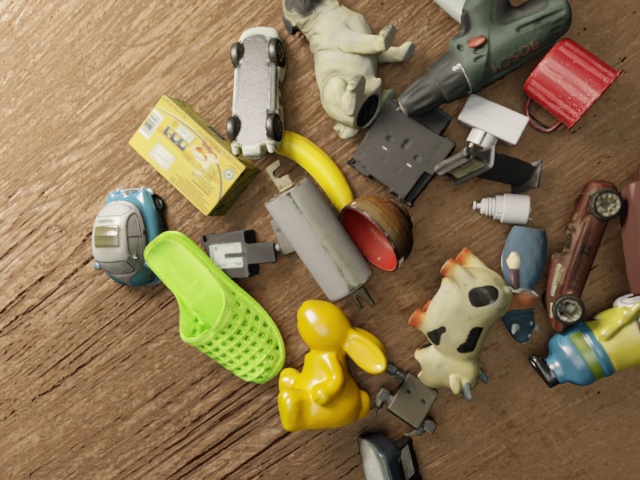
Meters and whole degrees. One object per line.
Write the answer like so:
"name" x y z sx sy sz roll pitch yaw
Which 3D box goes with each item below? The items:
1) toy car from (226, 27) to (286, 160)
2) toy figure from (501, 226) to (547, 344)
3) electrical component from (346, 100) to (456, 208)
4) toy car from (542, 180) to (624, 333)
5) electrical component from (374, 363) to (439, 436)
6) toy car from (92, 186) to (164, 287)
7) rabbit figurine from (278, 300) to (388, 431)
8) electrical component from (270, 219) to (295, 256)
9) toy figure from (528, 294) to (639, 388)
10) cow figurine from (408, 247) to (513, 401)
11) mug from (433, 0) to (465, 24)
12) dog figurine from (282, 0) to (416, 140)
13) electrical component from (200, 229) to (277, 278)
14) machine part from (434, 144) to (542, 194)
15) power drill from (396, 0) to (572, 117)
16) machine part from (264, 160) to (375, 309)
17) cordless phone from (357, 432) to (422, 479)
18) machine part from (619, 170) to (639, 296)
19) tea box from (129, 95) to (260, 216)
"toy car" -0.090 -0.211 0.774 0.074 0.056 0.201 -2 79 13
"toy figure" 0.271 0.059 0.721 0.064 0.058 0.154 7 92 -11
"electrical component" 0.120 -0.129 0.746 0.115 0.058 0.134 35 100 7
"toy car" 0.329 0.020 0.692 0.053 0.089 0.202 18 98 9
"electrical component" 0.125 0.236 0.776 0.102 0.045 0.078 27 70 7
"toy car" -0.296 -0.002 0.825 0.109 0.103 0.161 0 95 12
"rabbit figurine" 0.014 0.170 0.757 0.162 0.122 0.173 -3 90 8
"electrical component" -0.046 -0.012 0.808 0.094 0.021 0.063 -24 88 14
"toy figure" 0.368 0.137 0.695 0.180 0.082 0.089 -33 93 9
"cow figurine" 0.189 0.124 0.721 0.127 0.085 0.194 39 123 25
"mug" 0.204 -0.337 0.708 0.109 0.081 0.107 -40 98 5
"dog figurine" 0.010 -0.254 0.754 0.191 0.121 0.172 33 97 23
"electrical component" -0.118 0.019 0.811 0.119 0.048 0.074 -9 92 15
"machine part" 0.225 -0.092 0.702 0.139 0.084 0.039 7 68 -21
"power drill" 0.177 -0.278 0.646 0.232 0.086 0.207 -21 114 6
"machine part" -0.002 -0.002 0.753 0.079 0.079 0.243 -33 100 13
"cordless phone" 0.053 0.359 0.786 0.184 0.088 0.146 -15 90 30
"machine part" 0.470 -0.006 0.623 0.201 0.087 0.201 0 77 -2
"tea box" -0.188 -0.125 0.810 0.170 0.068 0.098 44 102 6
